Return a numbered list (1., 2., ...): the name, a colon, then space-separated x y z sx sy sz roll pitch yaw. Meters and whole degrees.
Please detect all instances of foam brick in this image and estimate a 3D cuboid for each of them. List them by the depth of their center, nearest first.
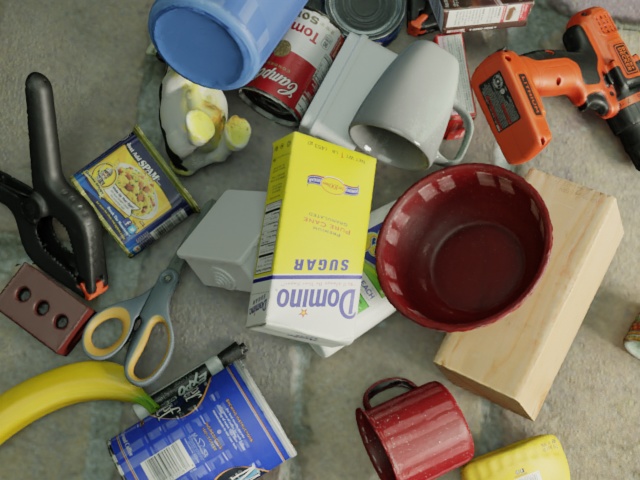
1. foam brick: -0.258 0.067 1.008 0.078 0.051 0.053 35 80 4

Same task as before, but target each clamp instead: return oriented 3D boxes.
1. clamp: -0.271 -0.035 1.014 0.165 0.036 0.210 -20 98 35
2. clamp: 0.154 -0.275 1.097 0.120 0.039 0.171 27 83 8

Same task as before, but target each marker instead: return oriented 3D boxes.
1. marker: -0.122 0.133 1.018 0.121 0.020 0.020 -31 82 -8

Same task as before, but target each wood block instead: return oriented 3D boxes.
1. wood block: 0.198 0.051 1.000 0.090 0.090 0.206 23 79 27

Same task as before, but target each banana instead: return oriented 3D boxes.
1. banana: -0.252 0.154 0.992 0.197 0.037 0.070 -16 52 -4

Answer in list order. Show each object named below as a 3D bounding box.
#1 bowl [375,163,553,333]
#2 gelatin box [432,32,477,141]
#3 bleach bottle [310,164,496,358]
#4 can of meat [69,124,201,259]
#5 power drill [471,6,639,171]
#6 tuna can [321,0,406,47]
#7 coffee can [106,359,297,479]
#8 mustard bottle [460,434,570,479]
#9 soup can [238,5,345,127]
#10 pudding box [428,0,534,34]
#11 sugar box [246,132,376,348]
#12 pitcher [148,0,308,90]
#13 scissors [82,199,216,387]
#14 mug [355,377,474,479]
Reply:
1. bowl: 0.133 0.014 0.956 0.162 0.055 0.162 -11 63 22
2. gelatin box: 0.129 -0.151 1.054 0.030 0.073 0.089 -8 80 -5
3. bleach bottle: 0.076 0.003 1.031 0.250 0.068 0.102 -36 83 -11
4. can of meat: -0.179 -0.045 1.029 0.084 0.057 0.102 -37 81 -6
5. power drill: 0.248 -0.130 1.033 0.187 0.057 0.184 -18 78 -34
6. tuna can: 0.045 -0.236 1.087 0.086 0.034 0.086 0 80 -2
7. coffee can: -0.106 0.188 0.966 0.140 0.103 0.103 -31 82 -8
8. mustard bottle: 0.206 0.284 0.985 0.096 0.058 0.191 -19 81 -6
9. soup can: -0.027 -0.172 1.055 0.068 0.068 0.102 28 79 3
10. pudding box: 0.148 -0.255 1.037 0.090 0.039 0.113 -8 61 -7
11. sugar box: -0.006 0.001 0.952 0.093 0.048 0.176 15 72 -28
12. pitcher: -0.071 -0.261 0.995 0.149 0.145 0.242 0 48 33
13. scissors: -0.165 0.043 1.020 0.096 0.016 0.201 7 63 6
14. mug: 0.084 0.175 0.993 0.081 0.093 0.117 -23 45 -12
